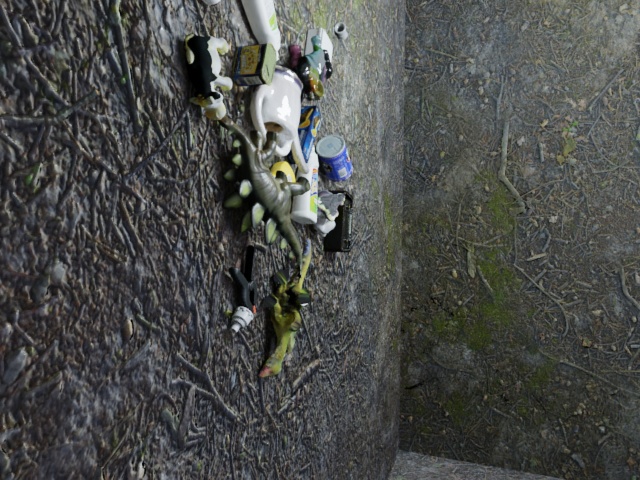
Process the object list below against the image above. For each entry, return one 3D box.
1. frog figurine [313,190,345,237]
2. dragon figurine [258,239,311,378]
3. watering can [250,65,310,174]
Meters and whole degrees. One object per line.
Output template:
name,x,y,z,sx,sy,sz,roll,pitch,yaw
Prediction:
frog figurine,0.005,-0.088,1.747,0.156,0.122,0.140,128,-29,-56
dragon figurine,-0.088,0.213,1.508,0.237,0.122,0.420,97,12,-47
watering can,-0.096,-0.322,1.382,0.344,0.104,0.227,37,56,-65
